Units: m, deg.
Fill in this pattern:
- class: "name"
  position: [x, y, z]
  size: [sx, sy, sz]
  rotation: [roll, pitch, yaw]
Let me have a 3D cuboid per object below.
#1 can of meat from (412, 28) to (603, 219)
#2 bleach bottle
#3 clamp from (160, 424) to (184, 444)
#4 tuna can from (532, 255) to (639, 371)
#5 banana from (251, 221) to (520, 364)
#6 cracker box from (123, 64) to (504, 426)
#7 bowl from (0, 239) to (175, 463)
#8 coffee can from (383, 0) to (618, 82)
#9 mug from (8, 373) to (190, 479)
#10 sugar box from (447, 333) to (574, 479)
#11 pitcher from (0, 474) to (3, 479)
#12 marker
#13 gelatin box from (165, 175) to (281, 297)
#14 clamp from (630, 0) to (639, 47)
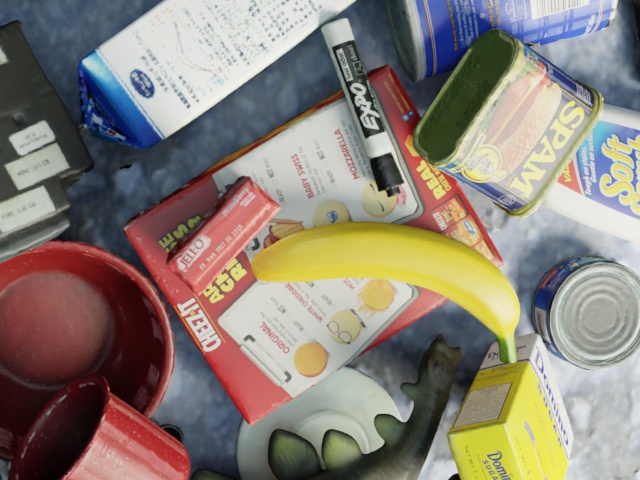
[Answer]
- class: "can of meat"
  position: [0.122, -0.078, 0.704]
  size: [0.083, 0.057, 0.102]
  rotation: [26, 103, -32]
- class: "bleach bottle"
  position: [0.207, -0.049, 0.789]
  size: [0.250, 0.068, 0.102]
  rotation: [13, 95, -7]
- class: "clamp"
  position: [-0.156, 0.241, 0.721]
  size: [0.036, 0.165, 0.210]
  rotation: [38, 101, -26]
- class: "tuna can"
  position: [0.208, 0.056, 0.812]
  size: [0.086, 0.034, 0.086]
  rotation: [-1, 96, -9]
- class: "banana"
  position: [0.056, 0.024, 0.708]
  size: [0.197, 0.037, 0.069]
  rotation: [20, 92, -10]
- class: "cracker box"
  position: [-0.005, 0.001, 0.754]
  size: [0.213, 0.072, 0.164]
  rotation: [-32, 98, -4]
- class: "bowl"
  position: [-0.183, 0.071, 0.731]
  size: [0.162, 0.055, 0.162]
  rotation: [-4, 106, -14]
- class: "coffee can"
  position: [0.118, -0.176, 0.733]
  size: [0.140, 0.103, 0.103]
  rotation: [-16, 98, -1]
- class: "mug"
  position: [-0.148, 0.152, 0.692]
  size: [0.117, 0.093, 0.081]
  rotation: [-34, 122, 24]
- class: "sugar box"
  position: [0.137, 0.136, 0.739]
  size: [0.048, 0.176, 0.093]
  rotation: [-16, 99, 24]
- class: "pitcher"
  position: [-0.252, 0.161, 0.641]
  size: [0.145, 0.149, 0.243]
  rotation: [8, 138, 12]
- class: "marker"
  position: [0.029, -0.086, 0.706]
  size: [0.020, 0.020, 0.121]
  rotation: [-20, 93, -7]
- class: "gelatin box"
  position: [-0.062, -0.005, 0.663]
  size: [0.030, 0.089, 0.073]
  rotation: [44, 89, -7]
- class: "clamp"
  position: [0.247, -0.194, 0.793]
  size: [0.171, 0.039, 0.120]
  rotation: [42, 82, -6]
